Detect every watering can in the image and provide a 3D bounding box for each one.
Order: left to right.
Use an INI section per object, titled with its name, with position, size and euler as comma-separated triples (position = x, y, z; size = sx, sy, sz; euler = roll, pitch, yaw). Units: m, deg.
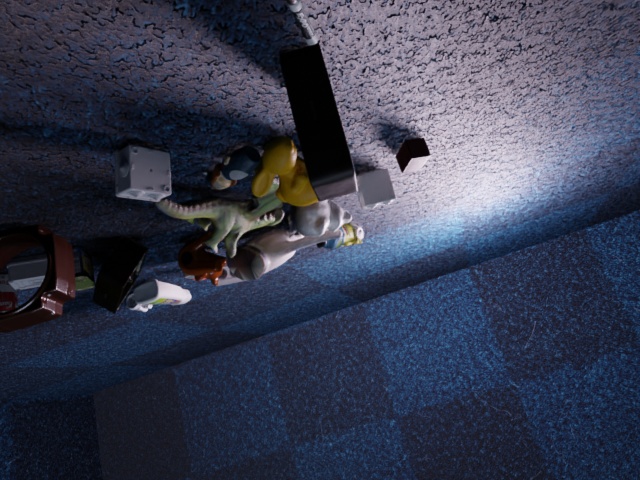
[watering can]
position = -0.120, 0.026, 1.456
size = 0.345, 0.103, 0.227
euler = -9, -164, 42

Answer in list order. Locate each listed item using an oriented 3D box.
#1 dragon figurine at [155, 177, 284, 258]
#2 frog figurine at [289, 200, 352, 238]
[dragon figurine]
position = -0.194, -0.083, 1.229
size = 0.242, 0.123, 0.406
euler = -36, 162, 2
[frog figurine]
position = 0.004, -0.067, 1.322
size = 0.159, 0.141, 0.120
euler = 3, 131, -1
